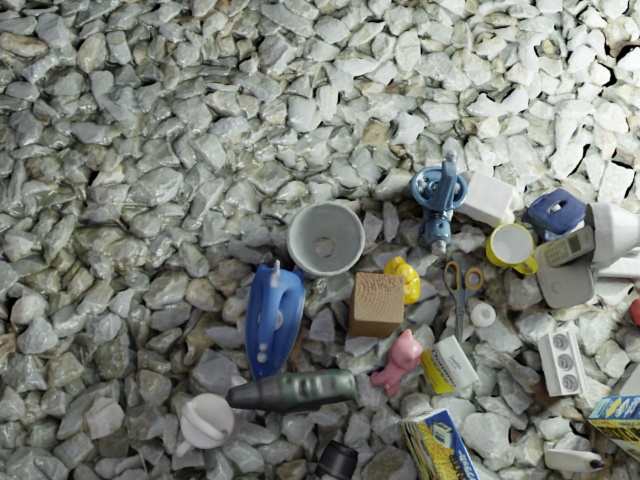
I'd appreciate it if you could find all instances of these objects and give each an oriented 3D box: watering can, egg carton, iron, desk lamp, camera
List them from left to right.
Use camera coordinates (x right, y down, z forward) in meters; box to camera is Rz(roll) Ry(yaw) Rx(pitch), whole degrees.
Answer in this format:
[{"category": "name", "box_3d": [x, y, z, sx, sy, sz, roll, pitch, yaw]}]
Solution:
[{"category": "watering can", "box_3d": [-0.203, 0.330, 1.067, 0.101, 0.194, 0.173, 18, 73, 5]}, {"category": "iron", "box_3d": [-0.100, 0.167, 1.146, 0.118, 0.141, 0.258, 7, 73, 2]}, {"category": "camera", "box_3d": [0.036, 0.461, 1.079, 0.143, 0.101, 0.137, 23, 74, 6]}, {"category": "egg carton", "box_3d": [0.364, -0.089, 1.270, 0.150, 0.069, 0.107, 24, 74, 6]}, {"category": "desk lamp", "box_3d": [0.618, -0.001, 1.171, 0.203, 0.213, 0.118, 2, 73, 0]}]

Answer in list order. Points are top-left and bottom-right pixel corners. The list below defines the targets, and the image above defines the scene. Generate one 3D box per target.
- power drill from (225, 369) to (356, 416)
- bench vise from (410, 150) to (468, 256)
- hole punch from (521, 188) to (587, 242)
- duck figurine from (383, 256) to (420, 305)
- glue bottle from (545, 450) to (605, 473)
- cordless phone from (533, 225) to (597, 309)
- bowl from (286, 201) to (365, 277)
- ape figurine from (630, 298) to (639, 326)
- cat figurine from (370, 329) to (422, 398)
[{"category": "power drill", "box_3d": [-0.050, 0.288, 1.075, 0.229, 0.208, 0.075, -8, 73, -3]}, {"category": "bench vise", "box_3d": [0.262, -0.081, 1.188, 0.121, 0.220, 0.207, -14, 73, -5]}, {"category": "hole punch", "box_3d": [0.515, -0.058, 1.252, 0.109, 0.091, 0.101, -34, 76, -10]}, {"category": "duck figurine", "box_3d": [0.176, 0.082, 1.206, 0.077, 0.086, 0.104, -20, 74, -7]}, {"category": "glue bottle", "box_3d": [0.484, 0.412, 1.063, 0.078, 0.173, 0.037, -2, 73, -1]}, {"category": "cordless phone", "box_3d": [0.518, 0.055, 1.168, 0.094, 0.185, 0.147, -11, 73, -4]}, {"category": "bowl", "box_3d": [0.011, 0.004, 1.233, 0.167, 0.075, 0.167, 0, 73, -1]}, {"category": "ape figurine", "box_3d": [0.698, 0.146, 1.191, 0.078, 0.092, 0.076, -43, 78, -12]}, {"category": "cat figurine", "box_3d": [0.158, 0.246, 1.139, 0.067, 0.118, 0.128, 32, 75, 9]}]
